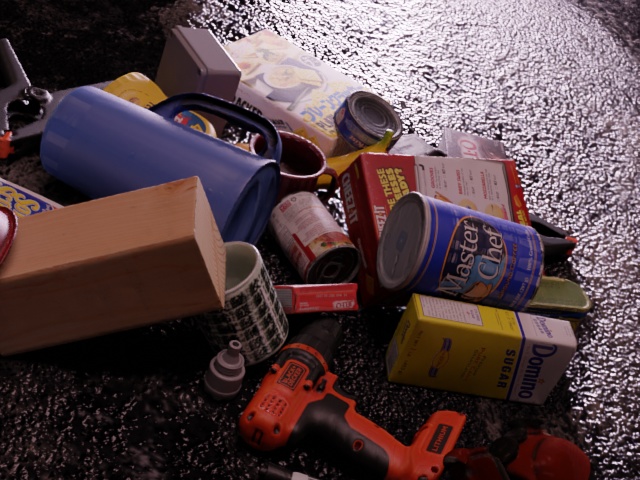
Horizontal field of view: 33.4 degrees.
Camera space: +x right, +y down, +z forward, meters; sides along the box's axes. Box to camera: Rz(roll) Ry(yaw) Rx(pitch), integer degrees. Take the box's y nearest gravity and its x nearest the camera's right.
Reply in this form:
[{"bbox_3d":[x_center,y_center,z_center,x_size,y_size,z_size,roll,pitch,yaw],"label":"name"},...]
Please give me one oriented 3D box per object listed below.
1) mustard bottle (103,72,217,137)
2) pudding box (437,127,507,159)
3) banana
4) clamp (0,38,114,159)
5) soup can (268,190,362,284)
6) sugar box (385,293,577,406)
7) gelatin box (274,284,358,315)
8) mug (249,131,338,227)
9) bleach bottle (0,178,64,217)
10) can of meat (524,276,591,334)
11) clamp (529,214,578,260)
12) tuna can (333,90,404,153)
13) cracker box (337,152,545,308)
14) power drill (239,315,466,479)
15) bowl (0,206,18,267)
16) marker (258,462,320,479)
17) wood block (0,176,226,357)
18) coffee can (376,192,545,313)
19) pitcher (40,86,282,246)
[{"bbox_3d":[-0.178,-0.116,1.248,0.192,0.058,0.096,35,59,18],"label":"mustard bottle"},{"bbox_3d":[0.207,-0.100,1.443,0.090,0.039,0.113,14,35,-9],"label":"pudding box"},{"bbox_3d":[-0.007,-0.094,1.297,0.198,0.069,0.037,-6,17,0],"label":"banana"},{"bbox_3d":[-0.325,-0.159,1.256,0.164,0.036,0.210,15,38,-10],"label":"clamp"},{"bbox_3d":[-0.008,0.001,1.174,0.068,0.069,0.102,-5,42,-32],"label":"soup can"},{"bbox_3d":[0.163,0.114,1.087,0.176,0.093,0.048,12,37,-12],"label":"sugar box"},{"bbox_3d":[-0.013,0.060,1.084,0.073,0.030,0.089,-1,-2,-28],"label":"gelatin box"},{"bbox_3d":[-0.036,-0.066,1.238,0.117,0.082,0.093,4,38,-22],"label":"mug"},{"bbox_3d":[-0.292,-0.011,1.054,0.250,0.068,0.102,19,36,-7],"label":"bleach bottle"},{"bbox_3d":[0.235,0.086,1.169,0.102,0.084,0.057,6,37,-19],"label":"can of meat"},{"bbox_3d":[0.242,-0.010,1.340,0.171,0.039,0.120,21,36,0],"label":"clamp"},{"bbox_3d":[0.061,-0.146,1.332,0.086,0.034,0.086,21,43,-22],"label":"tuna can"},{"bbox_3d":[0.138,-0.010,1.212,0.213,0.072,0.164,0,68,-27],"label":"cracker box"},{"bbox_3d":[0.037,0.158,0.998,0.188,0.057,0.184,24,38,10],"label":"power drill"},{"bbox_3d":[-0.341,0.013,0.917,0.055,0.162,0.162,54,18,-34],"label":"bowl"},{"bbox_3d":[0.004,0.220,0.930,0.121,0.020,0.020,19,35,-3],"label":"marker"},{"bbox_3d":[-0.195,0.024,0.950,0.206,0.090,0.091,-13,37,6],"label":"wood block"},{"bbox_3d":[0.143,0.017,1.097,0.140,0.103,0.103,15,35,-20],"label":"coffee can"},{"bbox_3d":[-0.168,-0.080,1.145,0.243,0.145,0.149,27,35,13],"label":"pitcher"}]
